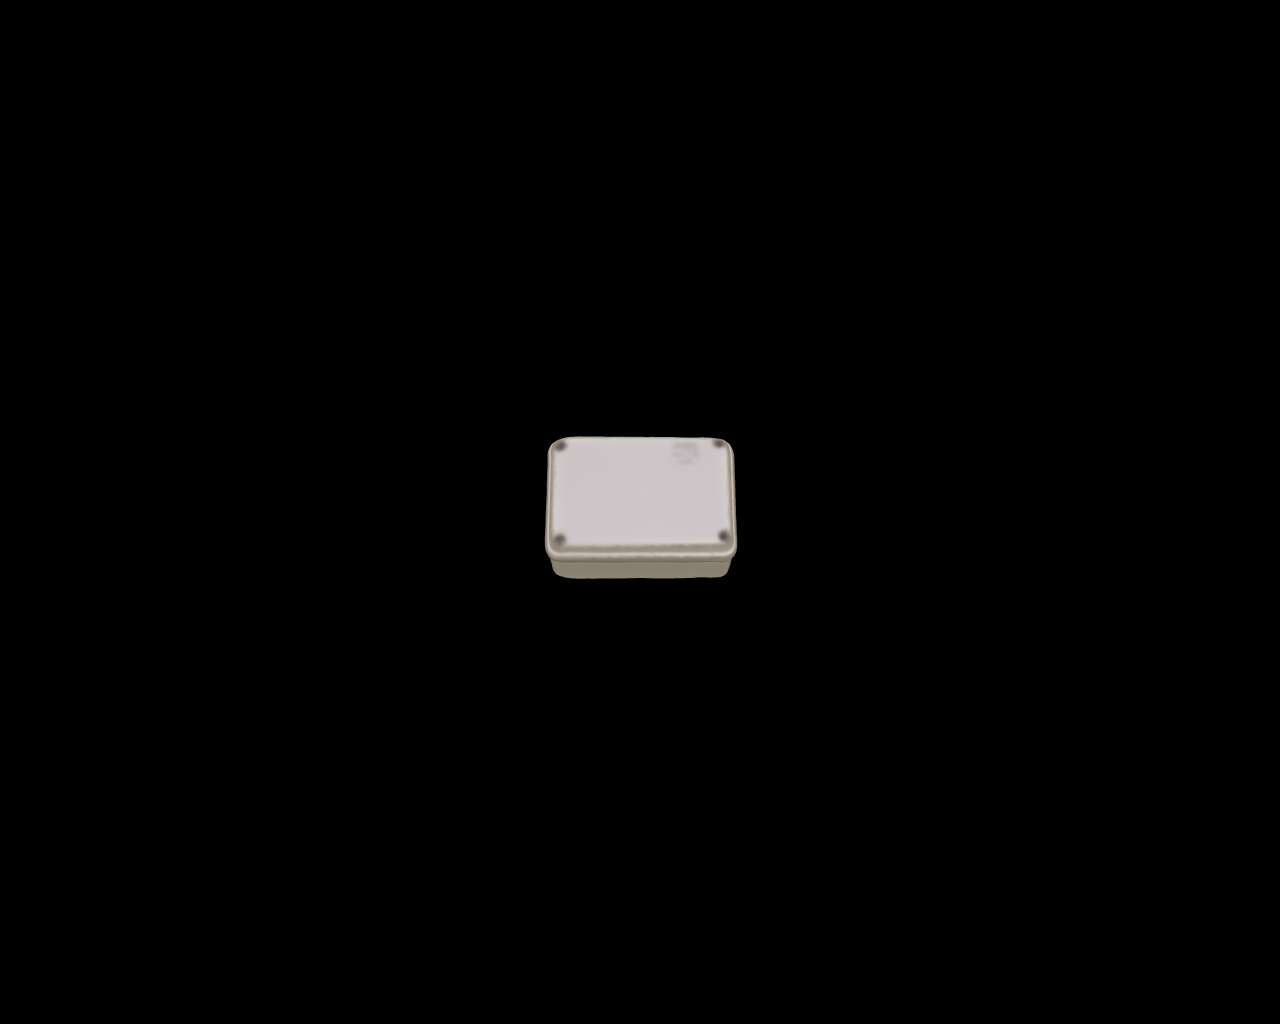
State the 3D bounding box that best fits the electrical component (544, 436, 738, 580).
[{"bbox_3d":[0.001,-0.003,0.650,0.113,0.078,0.057,0,-21,0],"label":"electrical component"}]
